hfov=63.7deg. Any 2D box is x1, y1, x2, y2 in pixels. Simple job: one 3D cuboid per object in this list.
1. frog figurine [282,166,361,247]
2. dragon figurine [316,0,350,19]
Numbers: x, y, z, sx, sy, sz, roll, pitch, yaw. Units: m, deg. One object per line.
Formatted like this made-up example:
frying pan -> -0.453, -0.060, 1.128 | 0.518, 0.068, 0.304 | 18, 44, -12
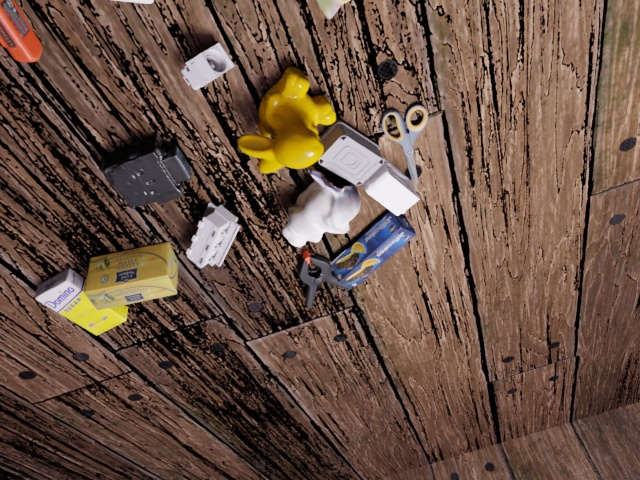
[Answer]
frog figurine -> 0.003, -0.051, 1.005 | 0.139, 0.157, 0.123 | 35, 23, 33
dragon figurine -> 0.025, -0.446, 0.604 | 0.243, 0.125, 0.401 | 11, -31, 13
